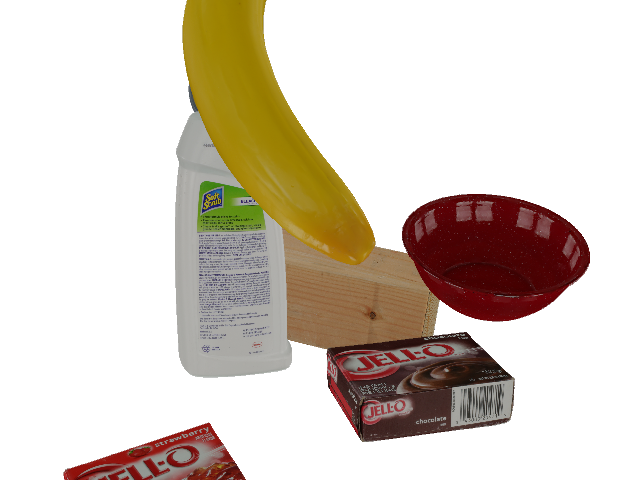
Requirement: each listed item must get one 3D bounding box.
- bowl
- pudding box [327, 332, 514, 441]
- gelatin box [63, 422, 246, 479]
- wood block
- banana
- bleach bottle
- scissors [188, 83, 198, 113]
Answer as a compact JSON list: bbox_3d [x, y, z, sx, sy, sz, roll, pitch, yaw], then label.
[{"bbox_3d":[0.149,0.022,0.932,0.162,0.055,0.162,2,33,-2],"label":"bowl"},{"bbox_3d":[0.069,0.102,0.759,0.113,0.039,0.090,-3,18,-14],"label":"pudding box"},{"bbox_3d":[-0.088,0.141,0.582,0.089,0.030,0.073,-15,27,-20],"label":"gelatin box"},{"bbox_3d":[0.013,0.054,1.088,0.206,0.091,0.090,13,22,13],"label":"wood block"},{"bbox_3d":[-0.026,-0.074,0.483,0.069,0.198,0.037,-7,-30,-5],"label":"banana"},{"bbox_3d":[-0.071,-0.011,0.899,0.102,0.251,0.068,-4,21,-17],"label":"bleach bottle"},{"bbox_3d":[-0.088,-0.100,1.161,0.096,0.202,0.016,-15,-4,-18],"label":"scissors"}]
